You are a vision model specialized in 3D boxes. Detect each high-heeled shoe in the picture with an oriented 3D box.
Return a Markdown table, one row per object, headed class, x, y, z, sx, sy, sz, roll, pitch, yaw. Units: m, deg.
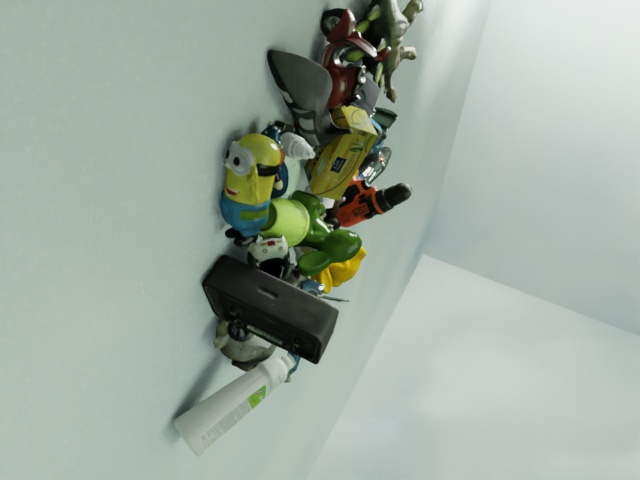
| class | x | y | z | sx | sy | sz | roll | pitch | yaw |
| --- | --- | --- | --- | --- | --- | --- | --- | --- | --- |
| high-heeled shoe | -0.042 | -0.247 | 0.948 | 0.248 | 0.145 | 0.086 | 41 | 72 | -42 |

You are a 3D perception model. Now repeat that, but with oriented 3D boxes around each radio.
| class | x | y | z | sx | sy | sz | roll | pitch | yaw |
| --- | --- | --- | --- | --- | --- | --- | --- | --- | --- |
| radio | -0.085 | 0.124 | 0.937 | 0.073 | 0.230 | 0.131 | -57 | 164 | -29 |

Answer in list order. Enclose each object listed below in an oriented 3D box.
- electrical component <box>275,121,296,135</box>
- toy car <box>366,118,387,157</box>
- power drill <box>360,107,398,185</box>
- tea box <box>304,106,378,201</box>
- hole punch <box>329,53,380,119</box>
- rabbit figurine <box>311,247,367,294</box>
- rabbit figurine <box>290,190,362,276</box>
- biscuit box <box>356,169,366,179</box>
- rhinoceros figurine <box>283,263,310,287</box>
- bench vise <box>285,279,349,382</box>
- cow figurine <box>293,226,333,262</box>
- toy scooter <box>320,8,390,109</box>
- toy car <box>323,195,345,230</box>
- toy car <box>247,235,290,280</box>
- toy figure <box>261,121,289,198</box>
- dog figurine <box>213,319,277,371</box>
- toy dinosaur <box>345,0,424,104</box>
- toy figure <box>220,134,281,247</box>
| class | x | y | z | sx | sy | sz | roll | pitch | yaw |
| --- | --- | --- | --- | --- | --- | --- | --- | --- | --- |
| electrical component | -0.071 | -0.178 | 0.961 | 0.063 | 0.021 | 0.094 | -71 | 163 | 10 |
| toy car | 0.089 | -0.239 | 1.274 | 0.103 | 0.109 | 0.161 | -45 | 174 | 0 |
| power drill | 0.154 | -0.259 | 1.484 | 0.232 | 0.086 | 0.207 | -52 | 164 | -38 |
| tea box | 0.038 | -0.176 | 1.080 | 0.169 | 0.068 | 0.098 | -57 | -147 | 35 |
| hole punch | 0.059 | -0.295 | 1.117 | 0.142 | 0.092 | 0.115 | -64 | 159 | -1 |
| rabbit figurine | 0.018 | 0.052 | 1.416 | 0.162 | 0.122 | 0.173 | -58 | 148 | -3 |
| rabbit figurine | -0.002 | -0.003 | 1.112 | 0.159 | 0.170 | 0.121 | -60 | 168 | -12 |
| biscuit box | 0.063 | -0.156 | 1.337 | 0.062 | 0.059 | 0.202 | -69 | 164 | 0 |
| rhinoceros figurine | -0.085 | 0.105 | 1.194 | 0.190 | 0.073 | 0.112 | -29 | 129 | -63 |
| bench vise | -0.048 | 0.222 | 1.300 | 0.223 | 0.129 | 0.240 | -47 | -157 | 55 |
| cow figurine | -0.010 | -0.001 | 1.267 | 0.167 | 0.068 | 0.098 | -6 | 76 | -67 |
| toy scooter | 0.054 | -0.318 | 0.983 | 0.075 | 0.135 | 0.183 | -42 | 150 | -59 |
| toy car | 0.040 | -0.072 | 1.371 | 0.202 | 0.053 | 0.089 | 56 | 49 | -81 |
| toy car | -0.102 | 0.053 | 1.011 | 0.201 | 0.073 | 0.056 | 111 | -35 | -61 |
| toy figure | -0.083 | -0.132 | 0.913 | 0.058 | 0.064 | 0.154 | -44 | 155 | -22 |
| dog figurine | -0.158 | 0.219 | 1.078 | 0.172 | 0.121 | 0.190 | -3 | 139 | -36 |
| toy dinosaur | 0.133 | -0.444 | 1.139 | 0.198 | 0.105 | 0.470 | -58 | 156 | -19 |
| toy figure | -0.113 | -0.081 | 0.853 | 0.089 | 0.082 | 0.180 | -41 | 146 | -50 |
